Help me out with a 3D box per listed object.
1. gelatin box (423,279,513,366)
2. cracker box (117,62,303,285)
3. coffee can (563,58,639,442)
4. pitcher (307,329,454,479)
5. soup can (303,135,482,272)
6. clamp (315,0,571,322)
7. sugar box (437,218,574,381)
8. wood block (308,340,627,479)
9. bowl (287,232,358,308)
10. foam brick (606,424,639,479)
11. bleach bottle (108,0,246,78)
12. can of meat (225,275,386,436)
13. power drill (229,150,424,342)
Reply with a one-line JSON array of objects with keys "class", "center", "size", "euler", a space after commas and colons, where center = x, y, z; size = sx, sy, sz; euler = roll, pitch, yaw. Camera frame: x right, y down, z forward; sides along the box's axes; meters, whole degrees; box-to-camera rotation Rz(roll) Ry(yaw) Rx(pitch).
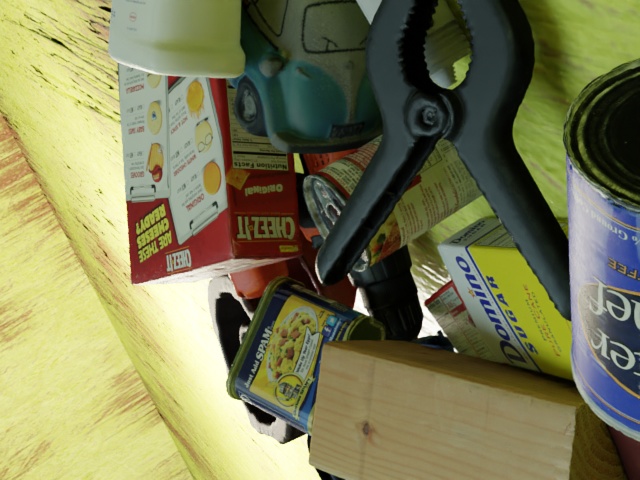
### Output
[{"class": "gelatin box", "center": [0.118, 0.066, 0.767], "size": [0.089, 0.030, 0.073], "euler": [57, 164, 7]}, {"class": "cracker box", "center": [-0.090, -0.080, 0.830], "size": [0.164, 0.071, 0.214], "euler": [-14, 79, 54]}, {"class": "coffee can", "center": [0.156, 0.007, 0.449], "size": [0.103, 0.102, 0.140], "euler": [42, 156, 42]}, {"class": "pitcher", "center": [0.092, 0.207, 0.851], "size": [0.243, 0.145, 0.149], "euler": [60, 174, 14]}, {"class": "soup can", "center": [0.050, -0.035, 0.667], "size": [0.068, 0.102, 0.068], "euler": [50, 161, 25]}, {"class": "clamp", "center": [0.058, -0.061, 0.566], "size": [0.165, 0.036, 0.210], "euler": [-2, 98, 36]}, {"class": "sugar box", "center": [0.141, 0.036, 0.632], "size": [0.093, 0.048, 0.176], "euler": [62, 161, -10]}, {"class": "wood block", "center": [0.097, 0.125, 0.685], "size": [0.207, 0.090, 0.091], "euler": [9, 93, 47]}, {"class": "bowl", "center": [-0.012, 0.024, 1.005], "size": [0.162, 0.055, 0.162], "euler": [50, 160, 25]}, {"class": "foam brick", "center": [0.205, 0.125, 0.595], "size": [0.051, 0.053, 0.078], "euler": [24, 143, 61]}, {"class": "bleach bottle", "center": [-0.079, -0.227, 0.627], "size": [0.103, 0.067, 0.251], "euler": [27, 115, 56]}, {"class": "can of meat", "center": [-0.010, 0.089, 0.795], "size": [0.084, 0.102, 0.057], "euler": [22, 177, 35]}, {"class": "power drill", "center": [-0.006, 0.001, 0.855], "size": [0.188, 0.057, 0.184], "euler": [-12, 98, 50]}]
